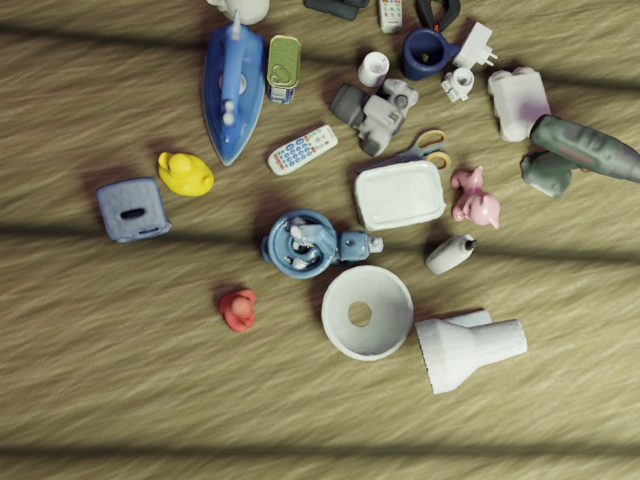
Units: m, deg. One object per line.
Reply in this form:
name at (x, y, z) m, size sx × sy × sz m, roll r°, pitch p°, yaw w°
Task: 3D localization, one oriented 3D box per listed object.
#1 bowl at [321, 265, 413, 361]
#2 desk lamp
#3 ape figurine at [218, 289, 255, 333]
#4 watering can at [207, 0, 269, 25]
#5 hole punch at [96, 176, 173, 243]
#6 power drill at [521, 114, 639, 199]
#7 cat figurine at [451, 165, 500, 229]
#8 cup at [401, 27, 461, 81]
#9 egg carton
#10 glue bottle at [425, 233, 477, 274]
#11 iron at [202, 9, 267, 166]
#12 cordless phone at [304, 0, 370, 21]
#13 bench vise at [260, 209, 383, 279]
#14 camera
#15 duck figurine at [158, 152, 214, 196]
bowl at (0.080, 0.132, 1.039) m, size 0.167 × 0.074 × 0.167 m, roll 1°, pitch 81°, yaw -8°
desk lamp at (0.246, 0.180, 0.984) m, size 0.203 × 0.213 × 0.118 m, roll -13°, pitch 83°, yaw -10°
ape figurine at (-0.140, 0.119, 1.001) m, size 0.076 × 0.092 × 0.078 m, roll 34°, pitch 78°, yaw -1°
watering can at (-0.135, -0.496, 1.050) m, size 0.101 × 0.194 × 0.173 m, roll 33°, pitch 78°, yaw -1°
hole punch at (-0.324, -0.051, 1.003) m, size 0.109 × 0.091 × 0.101 m, roll -15°, pitch 83°, yaw -10°
power drill at (0.481, -0.146, 1.073) m, size 0.229 × 0.208 × 0.076 m, roll 28°, pitch 78°, yaw -3°
cat figurine at (0.299, -0.079, 1.083) m, size 0.067 × 0.117 × 0.128 m, roll 0°, pitch 81°, yaw -8°
cup at (0.209, -0.357, 1.127) m, size 0.118 × 0.095 × 0.092 m, roll -8°, pitch 82°, yaw -9°
egg carton at (0.400, -0.273, 1.153) m, size 0.107 × 0.069 × 0.150 m, roll -13°, pitch 83°, yaw -10°
glue bottle at (0.247, 0.018, 1.031) m, size 0.037 × 0.173 × 0.078 m, roll 44°, pitch 78°, yaw 1°
iron at (-0.158, -0.276, 1.037) m, size 0.119 × 0.141 × 0.258 m, roll 4°, pitch 80°, yaw -7°
cordless phone at (0.040, -0.512, 1.081) m, size 0.147 × 0.185 × 0.094 m, roll 9°, pitch 80°, yaw -6°
bench vise at (0.005, -0.008, 0.977) m, size 0.207 × 0.219 × 0.121 m, roll -18°, pitch 83°, yaw -10°
camera at (0.098, -0.256, 1.091) m, size 0.137 × 0.100 × 0.143 m, roll 32°, pitch 78°, yaw -2°
duck figurine at (-0.243, -0.125, 1.029) m, size 0.104 × 0.086 × 0.077 m, roll 25°, pitch 78°, yaw -3°
